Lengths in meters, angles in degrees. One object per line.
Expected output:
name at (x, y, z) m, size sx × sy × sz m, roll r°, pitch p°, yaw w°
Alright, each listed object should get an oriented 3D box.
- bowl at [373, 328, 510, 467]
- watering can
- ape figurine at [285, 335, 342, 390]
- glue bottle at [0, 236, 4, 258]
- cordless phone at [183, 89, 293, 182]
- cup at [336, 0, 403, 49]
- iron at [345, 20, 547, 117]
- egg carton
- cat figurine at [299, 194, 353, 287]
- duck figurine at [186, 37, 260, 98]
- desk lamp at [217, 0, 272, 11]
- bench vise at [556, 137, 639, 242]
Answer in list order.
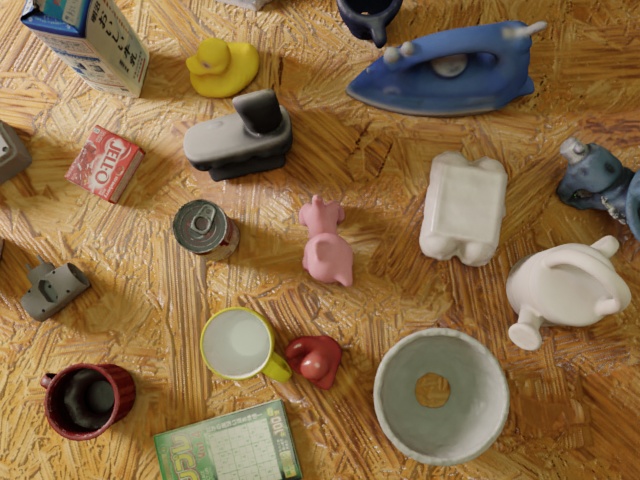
bowl at (0.149, 0.196, 0.733) m, size 0.167 × 0.075 × 0.167 m, roll 0°, pitch 82°, yaw 1°
watering can at (0.298, 0.061, 0.689) m, size 0.101 × 0.194 × 0.173 m, roll 23°, pitch 83°, yaw 4°
ape figurine at (-0.006, 0.157, 0.732) m, size 0.076 × 0.092 × 0.078 m, roll -26°, pitch 82°, yaw -2°
glue bottle at (-0.467, 0.016, 0.718) m, size 0.037 × 0.173 × 0.078 m, roll 11°, pitch 82°, yaw 3°
cordless phone at (-0.110, -0.147, 0.729) m, size 0.147 × 0.185 × 0.094 m, roll -18°, pitch 82°, yaw -1°
cup at (0.070, -0.308, 0.794) m, size 0.091 × 0.095 × 0.118 m, roll -14°, pitch 82°, yaw -1°
iron at (0.163, -0.238, 0.759) m, size 0.258 × 0.141 × 0.119 m, roll -8°, pitch 82°, yaw 0°
egg carton at (0.193, -0.042, 0.768) m, size 0.107 × 0.069 × 0.150 m, roll 9°, pitch 82°, yaw 2°
cat figurine at (0.007, 0.003, 0.741) m, size 0.067 × 0.118 × 0.128 m, roll -9°, pitch 82°, yaw 0°
duck figurine at (-0.137, -0.250, 0.794) m, size 0.104 × 0.086 × 0.077 m, roll -23°, pitch 82°, yaw -2°
desk lamp at (-0.100, -0.398, 0.750) m, size 0.203 × 0.213 × 0.118 m, roll 14°, pitch 82°, yaw 3°
bench vise at (0.394, -0.056, 0.691) m, size 0.207 × 0.220 × 0.121 m, roll 15°, pitch 83°, yaw 3°
